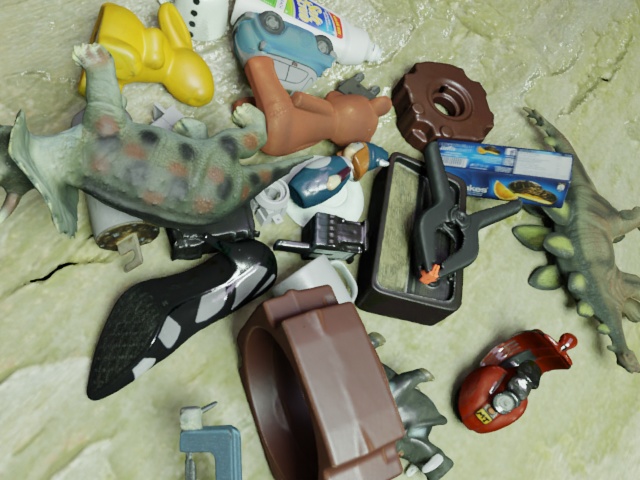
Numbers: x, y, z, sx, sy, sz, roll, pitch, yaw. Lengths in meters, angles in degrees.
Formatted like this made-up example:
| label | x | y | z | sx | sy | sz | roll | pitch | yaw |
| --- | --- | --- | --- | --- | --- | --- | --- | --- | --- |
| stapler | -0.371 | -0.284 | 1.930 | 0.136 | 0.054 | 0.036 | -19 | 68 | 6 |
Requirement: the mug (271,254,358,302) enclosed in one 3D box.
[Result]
| label | x | y | z | sx | sy | sz | roll | pitch | yaw |
| --- | --- | --- | --- | --- | --- | --- | --- | --- | --- |
| mug | 0.007 | 0.079 | 0.680 | 0.109 | 0.081 | 0.107 | -29 | 86 | -45 |

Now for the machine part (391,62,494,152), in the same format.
| label | x | y | z | sx | sy | sz | roll | pitch | yaw |
| --- | --- | --- | --- | --- | --- | --- | --- | --- | --- |
| machine part | 0.207 | -0.221 | 0.902 | 0.179 | 0.056 | 0.179 | 8 | 62 | -16 |

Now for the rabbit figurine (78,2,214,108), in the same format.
| label | x | y | z | sx | sy | sz | roll | pitch | yaw |
| --- | --- | --- | --- | --- | --- | --- | --- | --- | --- |
| rabbit figurine | -0.230 | -0.246 | 0.751 | 0.173 | 0.122 | 0.162 | 17 | 50 | -26 |

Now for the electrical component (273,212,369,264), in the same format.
| label | x | y | z | sx | sy | sz | roll | pitch | yaw |
| --- | --- | --- | --- | --- | --- | --- | --- | --- | --- |
| electrical component | -0.001 | -0.002 | 0.713 | 0.119 | 0.075 | 0.048 | 7 | 70 | -12 |

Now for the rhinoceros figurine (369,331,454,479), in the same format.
| label | x | y | z | sx | sy | sz | roll | pitch | yaw |
| --- | --- | --- | --- | --- | --- | --- | --- | --- | --- |
| rhinoceros figurine | 0.085 | 0.200 | 0.643 | 0.190 | 0.073 | 0.112 | 44 | 59 | 6 |

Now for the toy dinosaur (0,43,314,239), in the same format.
| label | x | y | z | sx | sy | sz | roll | pitch | yaw |
| --- | --- | --- | --- | --- | --- | --- | --- | --- | --- |
| toy dinosaur | -0.172 | -0.075 | 0.590 | 0.405 | 0.131 | 0.192 | 11 | 71 | -28 |

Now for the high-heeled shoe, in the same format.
| label | x | y | z | sx | sy | sz | roll | pitch | yaw |
| --- | --- | --- | --- | --- | --- | --- | --- | --- | --- |
| high-heeled shoe | -0.153 | 0.094 | 0.638 | 0.086 | 0.145 | 0.248 | 36 | 84 | 36 |

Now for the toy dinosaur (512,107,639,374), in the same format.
| label | x | y | z | sx | sy | sz | roll | pitch | yaw |
| --- | --- | --- | --- | --- | --- | --- | --- | --- | --- |
| toy dinosaur | 0.415 | -0.021 | 0.849 | 0.199 | 0.105 | 0.471 | 9 | 58 | -11 |

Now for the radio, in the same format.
| label | x | y | z | sx | sy | sz | roll | pitch | yaw |
| --- | --- | --- | --- | --- | --- | --- | --- | --- | --- |
| radio | 0.133 | -0.001 | 0.757 | 0.131 | 0.073 | 0.229 | 18 | 61 | -10 |

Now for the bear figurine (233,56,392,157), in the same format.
| label | x | y | z | sx | sy | sz | roll | pitch | yaw |
| --- | --- | --- | --- | --- | --- | --- | --- | --- | --- |
| bear figurine | -0.007 | -0.188 | 0.778 | 0.196 | 0.120 | 0.132 | -17 | 68 | -27 |

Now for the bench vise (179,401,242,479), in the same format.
| label | x | y | z | sx | sy | sz | roll | pitch | yaw |
| --- | --- | --- | --- | --- | --- | --- | --- | --- | --- |
| bench vise | -0.095 | 0.279 | 0.505 | 0.224 | 0.129 | 0.240 | -3 | 83 | 0 |

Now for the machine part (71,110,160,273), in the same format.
| label | x | y | z | sx | sy | sz | roll | pitch | yaw |
| --- | --- | --- | --- | --- | --- | --- | --- | --- | --- |
| machine part | -0.253 | -0.077 | 0.662 | 0.079 | 0.079 | 0.243 | -11 | 68 | -23 |

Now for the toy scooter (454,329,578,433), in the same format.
| label | x | y | z | sx | sy | sz | roll | pitch | yaw |
| --- | --- | --- | --- | --- | --- | --- | --- | --- | --- |
| toy scooter | 0.255 | 0.168 | 0.681 | 0.184 | 0.135 | 0.075 | -38 | 83 | -28 |

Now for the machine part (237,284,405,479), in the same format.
| label | x | y | z | sx | sy | sz | roll | pitch | yaw |
| --- | --- | --- | --- | --- | --- | --- | --- | --- | --- |
| machine part | -0.007 | 0.162 | 0.556 | 0.087 | 0.201 | 0.201 | -14 | 70 | -27 |

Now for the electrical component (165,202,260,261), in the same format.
| label | x | y | z | sx | sy | sz | roll | pitch | yaw |
| --- | --- | --- | --- | --- | --- | --- | --- | --- | --- |
| electrical component | -0.150 | -0.047 | 0.695 | 0.115 | 0.058 | 0.134 | -11 | 70 | -25 |

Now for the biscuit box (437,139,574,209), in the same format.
| label | x | y | z | sx | sy | sz | roll | pitch | yaw |
| --- | --- | --- | --- | --- | --- | --- | --- | --- | --- |
| biscuit box | 0.268 | -0.101 | 0.812 | 0.203 | 0.062 | 0.059 | 10 | 56 | 19 |

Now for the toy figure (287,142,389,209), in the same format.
| label | x | y | z | sx | sy | sz | roll | pitch | yaw |
| --- | --- | --- | --- | --- | --- | --- | --- | --- | --- |
| toy figure | 0.030 | -0.096 | 0.743 | 0.154 | 0.057 | 0.064 | -32 | 52 | -18 |

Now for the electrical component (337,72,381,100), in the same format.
| label | x | y | z | sx | sy | sz | roll | pitch | yaw |
| --- | --- | --- | --- | --- | --- | --- | --- | --- | --- |
| electrical component | 0.057 | -0.235 | 0.877 | 0.063 | 0.021 | 0.094 | 40 | 60 | 4 |

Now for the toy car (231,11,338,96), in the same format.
| label | x | y | z | sx | sy | sz | roll | pitch | yaw |
| --- | --- | --- | --- | --- | --- | --- | --- | --- | --- |
| toy car | -0.061 | -0.269 | 0.818 | 0.161 | 0.109 | 0.103 | 15 | 83 | -24 |
